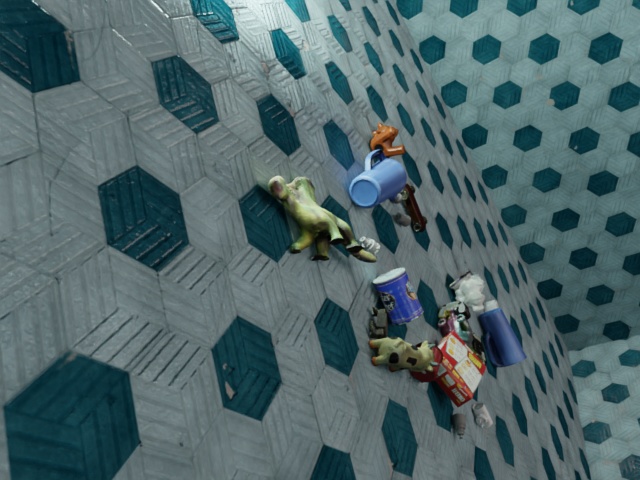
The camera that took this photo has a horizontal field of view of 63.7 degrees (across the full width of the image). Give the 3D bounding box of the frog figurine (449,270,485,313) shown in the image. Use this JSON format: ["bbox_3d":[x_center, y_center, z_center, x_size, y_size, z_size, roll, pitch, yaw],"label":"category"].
[{"bbox_3d":[0.627,0.218,2.128,0.138,0.161,0.121,-36,-14,-4],"label":"frog figurine"}]

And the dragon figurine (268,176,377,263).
[{"bbox_3d":[0.004,-0.067,1.326,0.121,0.247,0.407,-31,-27,24],"label":"dragon figurine"}]
